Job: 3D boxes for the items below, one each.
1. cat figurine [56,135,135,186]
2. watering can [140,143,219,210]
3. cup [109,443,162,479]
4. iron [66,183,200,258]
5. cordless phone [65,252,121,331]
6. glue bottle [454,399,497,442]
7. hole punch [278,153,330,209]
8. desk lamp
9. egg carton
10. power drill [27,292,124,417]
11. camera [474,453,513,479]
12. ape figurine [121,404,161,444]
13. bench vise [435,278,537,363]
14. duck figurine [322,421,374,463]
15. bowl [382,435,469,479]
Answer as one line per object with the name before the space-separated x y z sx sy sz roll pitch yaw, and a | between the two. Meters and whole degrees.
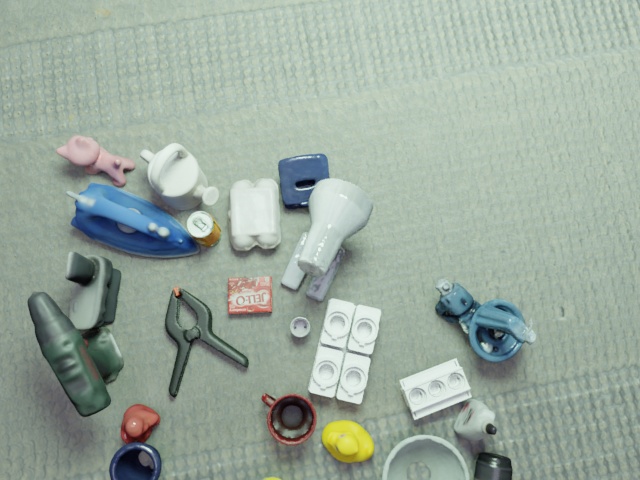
cat figurine | -0.454 -0.169 1.157 0.128 0.117 0.067 20 80 1
watering can | -0.276 -0.127 1.119 0.173 0.194 0.101 11 80 0
cup | -0.330 0.432 1.067 0.091 0.095 0.118 -15 81 -5
iron | -0.365 -0.036 1.125 0.258 0.141 0.119 20 80 1
cordless phone | -0.449 0.095 1.076 0.094 0.185 0.147 1 80 -2
glue bottle | 0.299 0.344 1.072 0.037 0.173 0.078 26 80 3
hole punch | -0.029 -0.119 1.181 0.108 0.091 0.101 -9 80 -4
desk lamp | 0.010 0.004 1.099 0.118 0.213 0.203 23 80 2
egg carton | -0.135 -0.052 1.175 0.107 0.069 0.150 -4 80 -3
power drill | -0.438 0.205 1.045 0.075 0.208 0.229 -28 82 -7
camera | 0.343 0.484 1.086 0.143 0.101 0.137 11 80 0
ape figurine | -0.345 0.350 1.083 0.078 0.092 0.076 -19 81 -5
bench vise | 0.307 0.157 1.082 0.207 0.219 0.121 23 80 2
duck figurine | 0.055 0.391 1.097 0.104 0.086 0.077 22 80 2
bowl | 0.196 0.455 1.098 0.167 0.074 0.167 0 80 -2
